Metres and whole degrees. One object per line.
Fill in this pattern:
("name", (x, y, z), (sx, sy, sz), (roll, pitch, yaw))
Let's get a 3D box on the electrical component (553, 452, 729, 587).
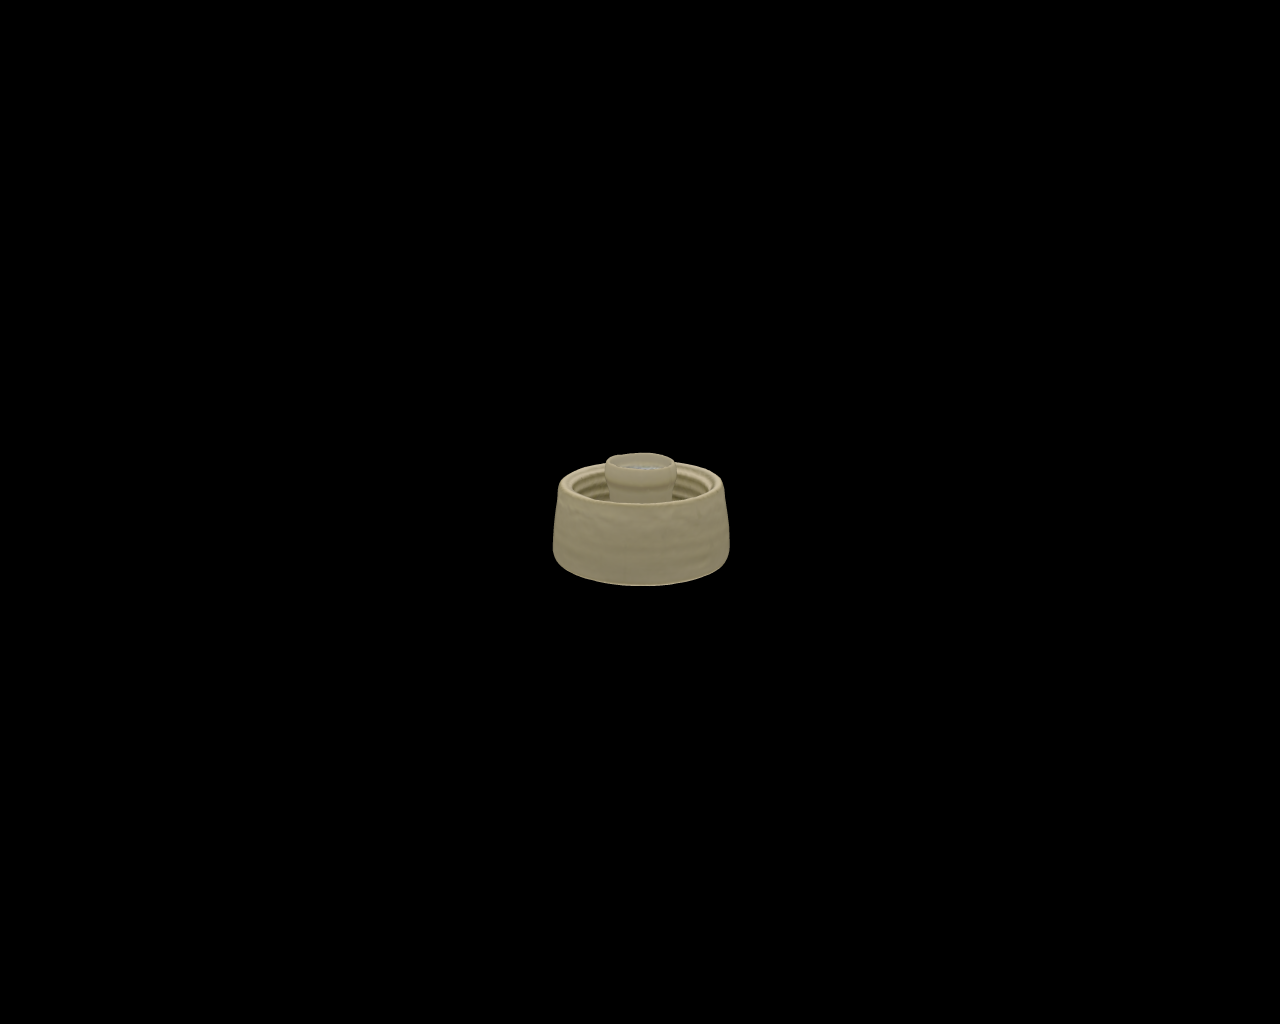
("electrical component", (0.001, -0.003, 0.650), (0.108, 0.060, 0.108), (0, 18, 0))
